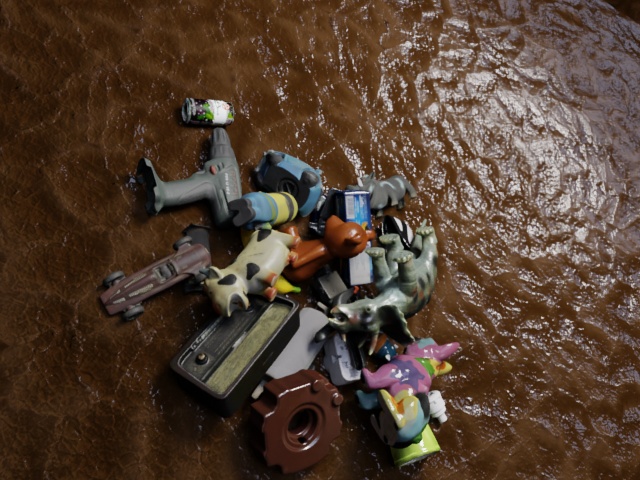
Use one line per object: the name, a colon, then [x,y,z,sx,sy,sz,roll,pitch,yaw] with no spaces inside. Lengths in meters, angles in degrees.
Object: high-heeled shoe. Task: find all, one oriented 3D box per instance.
high-heeled shoe: [0.178,0.052,1.213,0.145,0.086,0.249,51,31,-22]

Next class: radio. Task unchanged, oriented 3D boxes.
radio: [-0.146,0.183,0.951,0.131,0.073,0.229,22,48,23]

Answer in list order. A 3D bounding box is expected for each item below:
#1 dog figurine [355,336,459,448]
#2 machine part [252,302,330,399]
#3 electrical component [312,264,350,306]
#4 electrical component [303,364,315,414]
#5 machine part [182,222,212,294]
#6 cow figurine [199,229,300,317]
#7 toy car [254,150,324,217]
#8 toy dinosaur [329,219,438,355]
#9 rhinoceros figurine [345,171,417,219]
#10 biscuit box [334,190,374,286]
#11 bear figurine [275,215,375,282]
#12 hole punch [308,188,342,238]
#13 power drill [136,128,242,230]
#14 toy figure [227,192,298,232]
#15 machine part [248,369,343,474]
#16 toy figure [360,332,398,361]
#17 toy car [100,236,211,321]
dog figurine: [0.188,0.275,1.024,0.219,0.108,0.192,-18,41,-23]
machine part: [-0.047,0.212,1.020,0.079,0.079,0.243,42,51,-3]
electrical component: [0.022,0.104,1.132,0.078,0.045,0.102,-28,79,-46]
electrical component: [-0.022,0.286,1.029,0.063,0.021,0.094,37,52,-8]
machine part: [-0.233,0.035,1.038,0.084,0.039,0.139,-3,69,-21]
cow figurine: [-0.131,0.056,0.971,0.127,0.085,0.195,21,52,15]
toy car: [-0.060,-0.133,1.192,0.162,0.109,0.103,35,29,6]
toy dinosaur: [0.175,0.088,1.091,0.405,0.131,0.192,-27,113,-54]
rhinoceros figurine: [0.147,-0.117,1.306,0.190,0.073,0.112,-13,73,-34]
biscuit box: [0.073,-0.007,1.152,0.059,0.063,0.202,-6,98,-18]
bear figurine: [0.000,0.000,1.076,0.132,0.196,0.120,59,27,6]
hole punch: [0.038,-0.050,1.214,0.142,0.092,0.115,20,86,-22]
power drill: [-0.260,-0.127,1.090,0.207,0.086,0.232,-5,70,-39]
toy figure: [-0.110,-0.058,1.082,0.180,0.089,0.082,-9,104,-70]
machine part: [-0.039,0.316,0.934,0.179,0.056,0.179,-7,103,-32]
toy figure: [0.109,0.194,1.130,0.064,0.058,0.154,-33,88,-31]
toy car: [-0.289,0.067,0.959,0.202,0.053,0.089,-28,83,-22]
